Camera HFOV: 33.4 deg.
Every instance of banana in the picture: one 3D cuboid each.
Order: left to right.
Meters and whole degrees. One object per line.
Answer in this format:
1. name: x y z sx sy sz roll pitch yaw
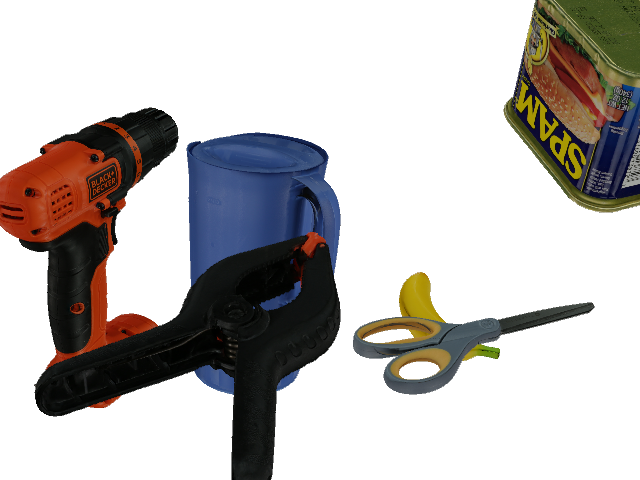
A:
1. banana: 0.127 0.088 1.210 0.069 0.037 0.198 6 24 -24

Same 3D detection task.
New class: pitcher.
1. pitcher: -0.059 0.026 1.030 0.145 0.243 0.149 3 21 -2

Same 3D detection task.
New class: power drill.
1. power drill: -0.154 0.009 0.765 0.057 0.188 0.184 8 25 25

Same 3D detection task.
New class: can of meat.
1. can of meat: 0.145 -0.080 0.556 0.057 0.084 0.102 -13 47 -17

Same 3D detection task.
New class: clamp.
1. clamp: -0.036 0.054 0.512 0.120 0.039 0.171 31 48 25

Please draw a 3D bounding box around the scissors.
1. scissors: 0.127 0.082 0.834 0.201 0.016 0.096 -3 32 -2
